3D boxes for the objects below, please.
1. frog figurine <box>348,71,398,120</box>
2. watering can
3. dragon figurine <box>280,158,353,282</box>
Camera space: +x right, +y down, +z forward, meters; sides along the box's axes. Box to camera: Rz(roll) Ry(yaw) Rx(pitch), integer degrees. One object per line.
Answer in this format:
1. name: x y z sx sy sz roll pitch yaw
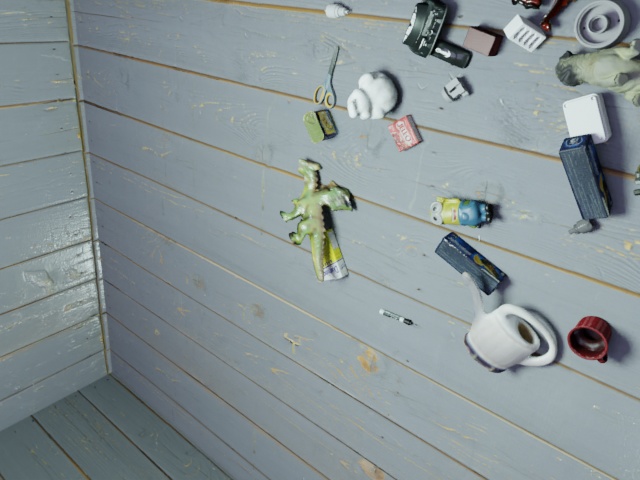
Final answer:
1. frog figurine: 0.146 -0.416 1.491 0.122 0.161 0.136 -2 106 40
2. watering can: 0.490 0.247 1.454 0.348 0.106 0.220 39 128 2
3. dragon figurine: 0.005 -0.089 1.760 0.240 0.122 0.414 -33 76 29
